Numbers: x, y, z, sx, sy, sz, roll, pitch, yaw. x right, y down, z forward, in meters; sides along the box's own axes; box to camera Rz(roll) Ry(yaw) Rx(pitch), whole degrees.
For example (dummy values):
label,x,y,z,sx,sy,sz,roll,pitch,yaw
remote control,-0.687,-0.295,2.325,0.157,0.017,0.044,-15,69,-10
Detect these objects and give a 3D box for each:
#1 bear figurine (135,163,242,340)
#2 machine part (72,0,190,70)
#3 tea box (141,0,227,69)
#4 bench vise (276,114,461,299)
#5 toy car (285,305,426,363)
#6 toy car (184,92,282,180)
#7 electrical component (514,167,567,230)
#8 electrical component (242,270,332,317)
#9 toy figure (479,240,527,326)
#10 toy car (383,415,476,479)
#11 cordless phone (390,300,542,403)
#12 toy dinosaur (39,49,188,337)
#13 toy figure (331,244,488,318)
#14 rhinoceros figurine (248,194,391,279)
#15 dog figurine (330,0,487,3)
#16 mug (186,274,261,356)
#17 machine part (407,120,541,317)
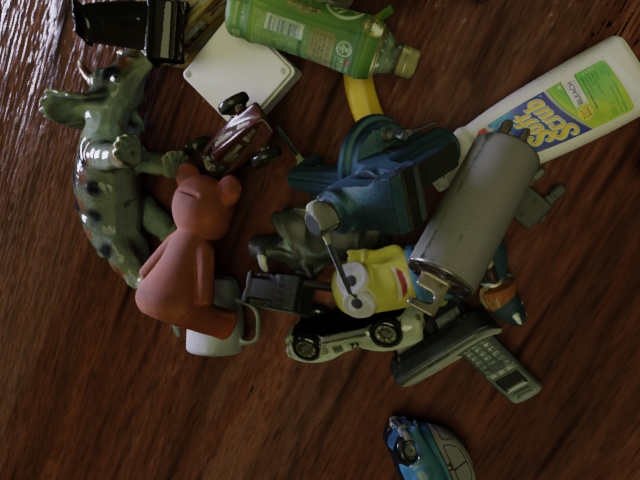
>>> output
label,x,y,z,sx,sy,sz,roll,pitch,yaw
bear figurine,-0.154,0.012,0.685,0.120,0.131,0.196,14,78,26
machine part,-0.221,-0.246,0.625,0.139,0.039,0.084,10,108,7
tea box,-0.153,-0.297,0.668,0.169,0.098,0.068,-38,93,16
bench vise,0.036,-0.068,0.619,0.241,0.223,0.128,14,139,48
toy car,0.044,0.118,0.719,0.202,0.073,0.056,-16,118,25
toy car,-0.116,-0.109,0.673,0.202,0.053,0.089,-22,98,58
electrical component,0.257,-0.046,0.675,0.063,0.021,0.094,42,107,0
electrical component,-0.034,0.074,0.714,0.119,0.074,0.047,8,78,16
toy figure,0.219,0.042,0.683,0.058,0.064,0.154,-9,108,50
toy car,0.158,0.314,0.745,0.103,0.109,0.161,-19,86,-8
cordless phone,0.195,0.173,0.715,0.146,0.089,0.184,-39,113,20
toy dinosaur,-0.279,-0.058,0.743,0.192,0.131,0.404,21,118,32
toy figure,0.103,0.047,0.646,0.180,0.089,0.082,-15,66,6
rhinoceros figurine,-0.001,-0.002,0.719,0.190,0.073,0.112,-1,113,11
dog figurine,0.103,-0.312,0.582,0.192,0.219,0.108,10,105,48
mug,-0.138,0.105,0.763,0.110,0.081,0.107,1,94,21
machine part,0.166,-0.028,0.575,0.079,0.079,0.243,30,75,4
